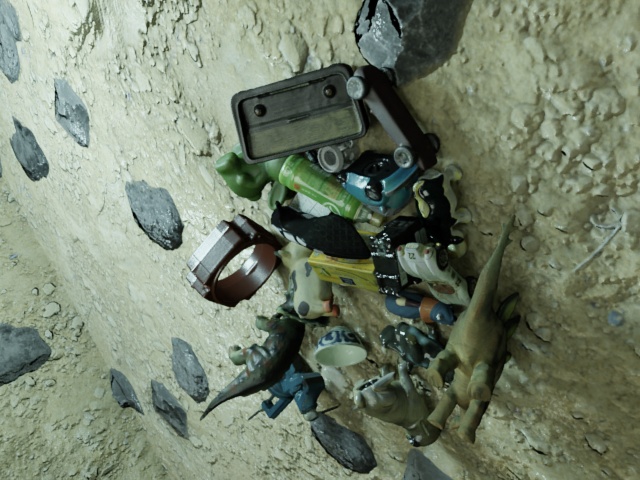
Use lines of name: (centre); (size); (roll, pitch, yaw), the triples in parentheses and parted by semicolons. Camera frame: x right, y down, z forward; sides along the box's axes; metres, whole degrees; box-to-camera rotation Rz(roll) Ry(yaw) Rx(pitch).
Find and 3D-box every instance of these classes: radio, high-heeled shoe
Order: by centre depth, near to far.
radio: (-0.036, -0.225, 0.958); (0.230, 0.073, 0.131); (-12, 105, 12)
high-heeled shoe: (-0.002, -0.003, 1.077); (0.249, 0.086, 0.145); (33, 165, 21)

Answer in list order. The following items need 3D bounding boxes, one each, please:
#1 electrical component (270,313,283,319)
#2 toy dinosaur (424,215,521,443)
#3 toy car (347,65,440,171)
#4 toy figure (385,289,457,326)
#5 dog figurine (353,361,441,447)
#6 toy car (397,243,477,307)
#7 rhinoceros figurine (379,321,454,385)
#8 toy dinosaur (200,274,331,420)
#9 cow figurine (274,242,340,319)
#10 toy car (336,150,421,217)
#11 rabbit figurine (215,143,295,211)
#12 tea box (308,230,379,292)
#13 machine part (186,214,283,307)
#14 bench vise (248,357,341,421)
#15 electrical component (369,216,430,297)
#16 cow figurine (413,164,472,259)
electrical component: (-0.094, 0.231, 1.409); (0.078, 0.045, 0.102); (-23, 100, 21)
toy dinosaur: (0.258, 0.176, 0.883); (0.105, 0.198, 0.470); (22, 139, 24)
toy car: (0.121, -0.199, 0.885); (0.202, 0.089, 0.053); (56, 138, 1)
toy figure: (0.196, 0.129, 1.030); (0.155, 0.064, 0.057); (7, 103, 44)
dog figurine: (0.165, 0.371, 1.136); (0.190, 0.172, 0.121); (65, 151, 4)
toy car: (0.205, 0.061, 0.917); (0.074, 0.056, 0.201); (5, 156, 45)
rhinoceros figurine: (0.207, 0.220, 1.076); (0.191, 0.073, 0.111); (25, 140, 32)
toy dinosaur: (-0.112, 0.259, 1.238); (0.131, 0.405, 0.192); (40, 155, -19)
cow figurine: (-0.030, 0.076, 1.180); (0.127, 0.085, 0.195); (-11, 73, 16)
toy car: (0.109, -0.093, 0.956); (0.162, 0.109, 0.102); (17, 143, 49)
rabbit figurine: (-0.114, -0.143, 1.145); (0.170, 0.121, 0.159); (-11, 109, 33)
tea box: (0.072, 0.037, 1.062); (0.170, 0.098, 0.068); (9, 145, 44)
machine part: (-0.193, 0.054, 1.249); (0.087, 0.201, 0.201); (42, -178, 30)
bench vise: (-0.088, 0.409, 1.435); (0.224, 0.129, 0.240); (51, 123, 21)
electrical component: (0.151, 0.022, 0.954); (0.058, 0.134, 0.114); (9, 117, 43)
cow figurine: (0.203, -0.033, 0.897); (0.068, 0.098, 0.167); (-2, 113, 40)
